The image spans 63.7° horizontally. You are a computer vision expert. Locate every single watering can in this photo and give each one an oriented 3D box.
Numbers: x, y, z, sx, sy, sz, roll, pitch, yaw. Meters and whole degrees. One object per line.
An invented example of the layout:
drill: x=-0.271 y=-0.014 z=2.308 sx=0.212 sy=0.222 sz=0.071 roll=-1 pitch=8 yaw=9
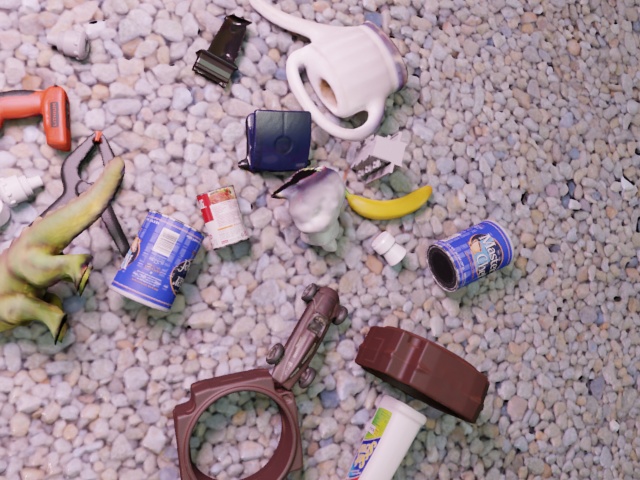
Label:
watering can: x=0.027 y=-0.356 z=0.986 sx=0.226 sy=0.349 sz=0.103 roll=-29 pitch=-4 yaw=-19

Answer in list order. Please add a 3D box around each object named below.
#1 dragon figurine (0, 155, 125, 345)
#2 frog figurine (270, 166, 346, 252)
dragon figurine: x=-0.461 y=0.028 z=0.753 sx=0.242 sy=0.409 sz=0.123 roll=21 pitch=5 yaw=-11
frog figurine: x=0.003 y=-0.046 z=0.919 sx=0.122 sy=0.157 sz=0.140 roll=-23 pitch=19 yaw=19
